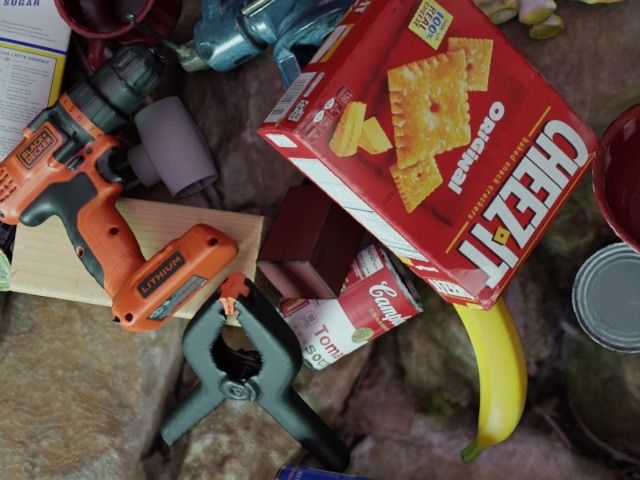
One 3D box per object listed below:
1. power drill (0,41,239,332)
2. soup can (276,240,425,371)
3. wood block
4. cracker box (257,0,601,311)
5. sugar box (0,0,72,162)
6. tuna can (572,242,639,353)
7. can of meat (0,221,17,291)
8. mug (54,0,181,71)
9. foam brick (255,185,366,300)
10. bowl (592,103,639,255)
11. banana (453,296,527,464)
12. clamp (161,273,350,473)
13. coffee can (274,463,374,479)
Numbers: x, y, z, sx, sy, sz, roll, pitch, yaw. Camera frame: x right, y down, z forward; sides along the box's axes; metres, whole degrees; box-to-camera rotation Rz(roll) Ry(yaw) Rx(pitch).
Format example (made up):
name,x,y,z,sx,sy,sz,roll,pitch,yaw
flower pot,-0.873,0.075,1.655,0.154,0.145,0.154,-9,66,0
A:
name,x,y,z,sx,sy,sz,roll,pitch,yaw
power drill,-0.149,-0.038,0.822,0.184,0.057,0.188,-44,74,6
soup can,0.024,0.053,0.865,0.102,0.068,0.068,-31,83,9
wood block,-0.141,0.013,0.891,0.206,0.090,0.091,8,89,12
cracker box,0.087,-0.075,0.783,0.213,0.072,0.164,41,80,-23
sugar box,-0.267,-0.139,0.913,0.093,0.048,0.176,11,73,-13
tuna can,0.241,0.044,0.837,0.086,0.033,0.086,0,88,12
can of meat,-0.296,-0.005,0.920,0.102,0.084,0.057,-1,133,15
mug,-0.170,-0.197,0.906,0.093,0.081,0.117,12,91,12
foam brick,-0.006,0.001,0.839,0.051,0.053,0.078,0,52,37
bowl,0.283,-0.032,0.801,0.162,0.055,0.162,-2,61,4
banana,0.125,0.079,0.859,0.070,0.037,0.198,-13,86,11
clamp,-0.068,0.110,0.846,0.165,0.036,0.210,2,132,16
coffee can,0.031,0.239,0.841,0.140,0.102,0.103,8,90,12
